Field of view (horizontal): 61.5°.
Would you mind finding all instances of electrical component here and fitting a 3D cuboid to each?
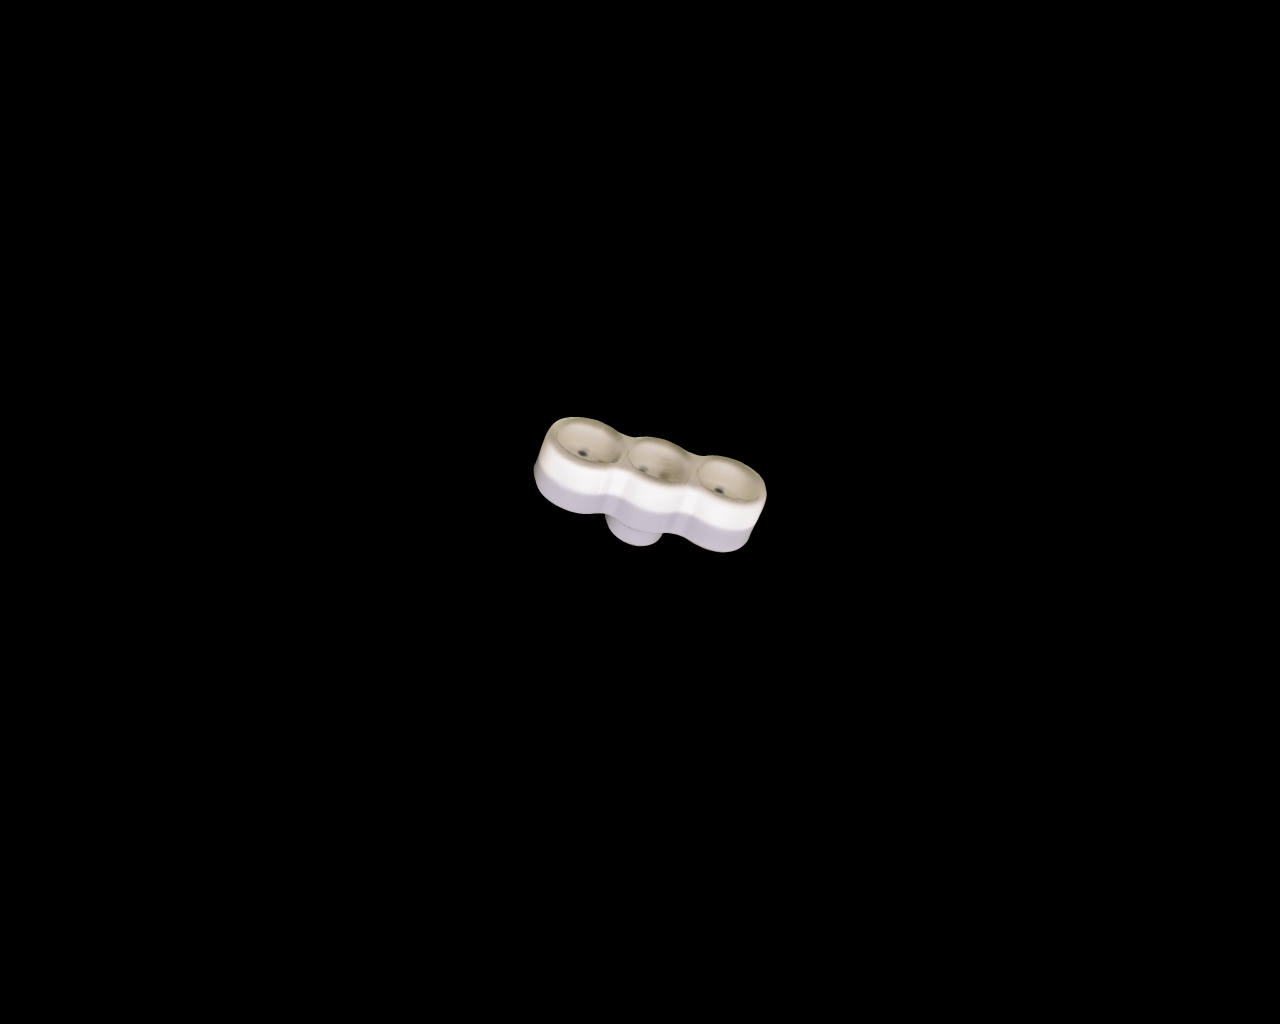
[{"bbox_3d":[0.001,-0.003,0.650,0.138,0.073,0.052,15,36,-11],"label":"electrical component"}]
